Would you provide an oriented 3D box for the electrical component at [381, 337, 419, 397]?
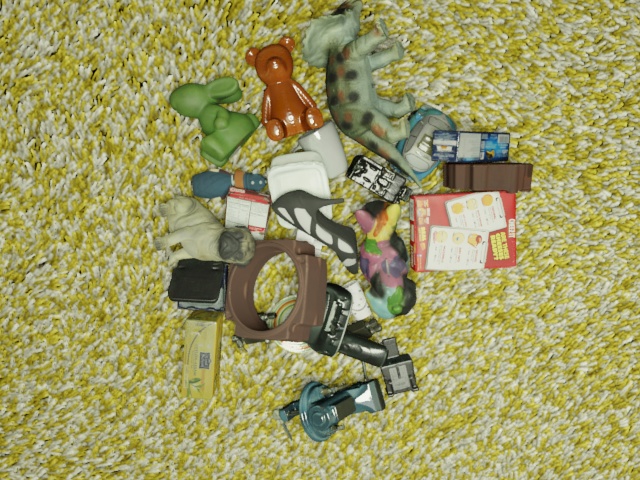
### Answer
[{"bbox_3d":[0.170,0.278,1.186,0.075,0.048,0.119,-11,98,-1],"label":"electrical component"}]

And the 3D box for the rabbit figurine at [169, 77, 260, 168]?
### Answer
[{"bbox_3d":[-0.216,-0.255,1.078,0.170,0.121,0.159,42,88,-7],"label":"rabbit figurine"}]

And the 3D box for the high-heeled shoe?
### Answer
[{"bbox_3d":[-0.002,-0.003,1.100,0.145,0.086,0.248,-8,131,9],"label":"high-heeled shoe"}]

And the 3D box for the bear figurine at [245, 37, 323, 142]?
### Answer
[{"bbox_3d":[-0.074,-0.304,1.074,0.120,0.132,0.195,-15,103,-3],"label":"bear figurine"}]

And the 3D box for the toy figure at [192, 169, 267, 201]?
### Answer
[{"bbox_3d":[-0.189,-0.119,1.125,0.155,0.058,0.064,-3,126,-4],"label":"toy figure"}]

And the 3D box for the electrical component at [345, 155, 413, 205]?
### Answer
[{"bbox_3d":[0.122,-0.121,1.103,0.134,0.115,0.058,29,99,-7],"label":"electrical component"}]

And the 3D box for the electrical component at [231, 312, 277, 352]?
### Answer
[{"bbox_3d":[-0.140,0.198,1.160,0.102,0.045,0.078,-7,95,21],"label":"electrical component"}]

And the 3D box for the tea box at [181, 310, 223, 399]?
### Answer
[{"bbox_3d":[-0.250,0.241,1.148,0.068,0.098,0.169,4,98,-1],"label":"tea box"}]

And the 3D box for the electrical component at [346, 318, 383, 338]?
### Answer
[{"bbox_3d":[0.087,0.200,1.171,0.094,0.063,0.021,-25,53,8],"label":"electrical component"}]

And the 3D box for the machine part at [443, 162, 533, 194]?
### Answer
[{"bbox_3d":[0.334,-0.128,1.082,0.179,0.179,0.056,0,100,-1],"label":"machine part"}]

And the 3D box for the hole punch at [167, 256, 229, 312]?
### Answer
[{"bbox_3d":[-0.253,0.093,1.144,0.142,0.092,0.116,2,62,5],"label":"hole punch"}]

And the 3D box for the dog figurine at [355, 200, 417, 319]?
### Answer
[{"bbox_3d":[0.128,0.028,1.071,0.109,0.192,0.219,-9,135,6],"label":"dog figurine"}]

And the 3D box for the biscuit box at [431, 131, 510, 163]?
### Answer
[{"bbox_3d":[0.304,-0.186,1.068,0.202,0.063,0.059,-9,106,-44],"label":"biscuit box"}]

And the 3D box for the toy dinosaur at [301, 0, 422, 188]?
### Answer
[{"bbox_3d":[0.076,-0.285,1.052,0.192,0.131,0.404,-8,94,32],"label":"toy dinosaur"}]

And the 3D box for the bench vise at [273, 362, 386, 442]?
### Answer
[{"bbox_3d":[0.009,0.350,1.147,0.241,0.223,0.128,-20,93,32],"label":"bench vise"}]

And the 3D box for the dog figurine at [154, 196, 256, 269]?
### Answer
[{"bbox_3d":[-0.217,-0.025,1.088,0.191,0.121,0.172,-3,68,8],"label":"dog figurine"}]

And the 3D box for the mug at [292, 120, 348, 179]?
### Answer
[{"bbox_3d":[0.004,-0.176,1.114,0.109,0.081,0.107,-32,104,4],"label":"mug"}]

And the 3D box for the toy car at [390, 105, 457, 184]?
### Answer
[{"bbox_3d":[0.215,-0.198,1.103,0.109,0.103,0.161,33,93,-4],"label":"toy car"}]

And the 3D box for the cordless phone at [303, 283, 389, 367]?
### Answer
[{"bbox_3d":[0.062,0.180,1.111,0.184,0.088,0.146,18,96,9],"label":"cordless phone"}]

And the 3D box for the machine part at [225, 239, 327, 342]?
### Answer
[{"bbox_3d":[-0.091,0.100,1.079,0.201,0.087,0.201,-2,79,32],"label":"machine part"}]
